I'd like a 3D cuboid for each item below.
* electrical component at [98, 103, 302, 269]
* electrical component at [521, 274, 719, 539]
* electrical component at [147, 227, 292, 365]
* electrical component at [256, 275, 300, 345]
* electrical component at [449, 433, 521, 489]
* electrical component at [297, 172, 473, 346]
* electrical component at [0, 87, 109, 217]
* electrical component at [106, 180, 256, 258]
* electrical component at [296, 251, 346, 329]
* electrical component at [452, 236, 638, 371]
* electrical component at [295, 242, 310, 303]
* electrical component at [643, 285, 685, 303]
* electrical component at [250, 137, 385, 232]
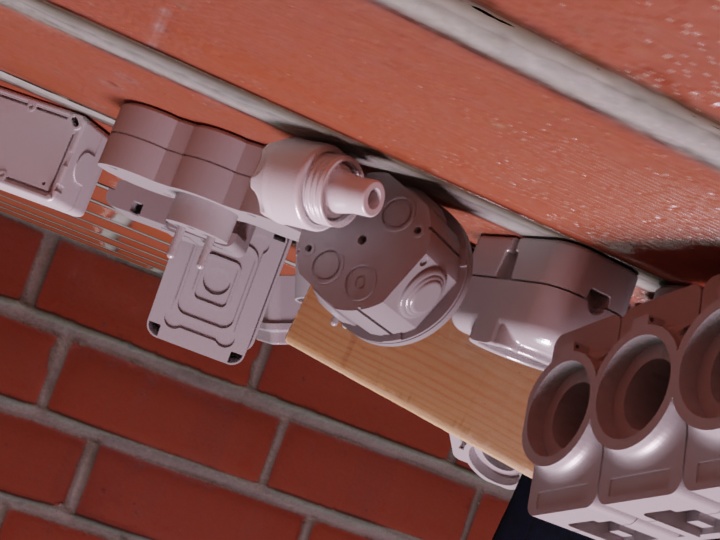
[{"bbox_3d":[-0.085,-0.038,0.602,0.138,0.073,0.052,19,173,14],"label":"electrical component"},{"bbox_3d":[0.137,0.059,0.447,0.062,0.089,0.150,24,154,-19],"label":"electrical component"},{"bbox_3d":[-0.101,0.003,0.792,0.078,0.113,0.057,21,-168,-2],"label":"electrical component"},{"bbox_3d":[-0.033,0.033,0.932,0.113,0.057,0.078,-1,180,-17],"label":"electrical component"},{"bbox_3d":[0.113,0.098,0.832,0.089,0.061,0.150,17,139,31],"label":"electrical component"},{"bbox_3d":[0.012,-0.006,0.544,0.080,0.080,0.051,17,167,33],"label":"electrical component"},{"bbox_3d":[-0.228,-0.082,0.737,0.096,0.061,0.061,19,173,12],"label":"electrical component"},{"bbox_3d":[-0.114,-0.047,0.717,0.089,0.050,0.055,20,173,6],"label":"electrical component"},{"bbox_3d":[0.000,0.000,0.647,0.052,0.073,0.138,23,173,-22],"label":"electrical component"},{"bbox_3d":[0.095,0.020,0.575,0.054,0.059,0.095,24,173,-25],"label":"electrical component"},{"bbox_3d":[-0.005,0.004,0.850,0.099,0.064,0.099,7,172,1],"label":"electrical component"},{"bbox_3d":[0.168,0.059,0.582,0.052,0.073,0.138,19,171,9],"label":"electrical component"},{"bbox_3d":[-0.018,-0.039,0.515,0.062,0.043,0.043,15,171,35],"label":"electrical component"}]
